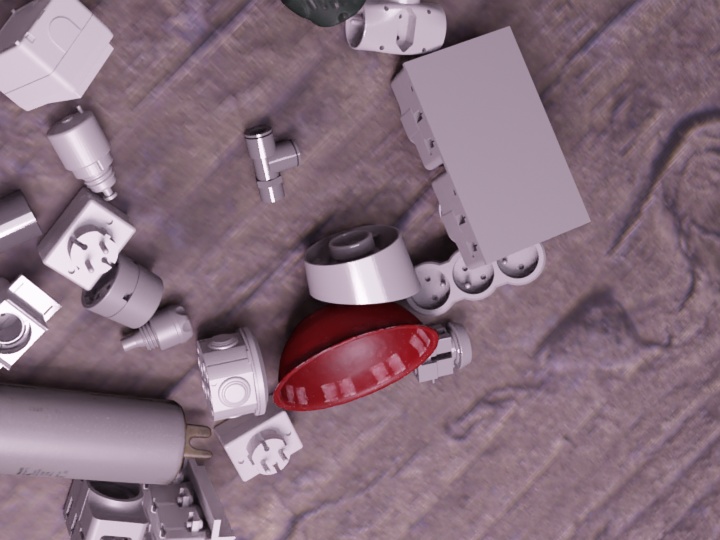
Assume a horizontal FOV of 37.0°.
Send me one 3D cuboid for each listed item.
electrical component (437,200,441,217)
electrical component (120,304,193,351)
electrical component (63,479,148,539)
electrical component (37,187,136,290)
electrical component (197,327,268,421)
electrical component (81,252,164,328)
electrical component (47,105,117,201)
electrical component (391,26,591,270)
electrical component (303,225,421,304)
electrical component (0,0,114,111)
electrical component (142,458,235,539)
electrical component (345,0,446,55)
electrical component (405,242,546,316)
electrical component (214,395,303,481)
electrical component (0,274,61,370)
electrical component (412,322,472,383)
[{"bbox_3d":[0.104,-0.057,1.015,0.066,0.055,0.048,-22,118,-15],"label":"electrical component"},{"bbox_3d":[-0.180,0.055,0.944,0.061,0.035,0.035,-22,118,-13],"label":"electrical component"},{"bbox_3d":[-0.226,0.215,0.954,0.050,0.089,0.055,13,104,-28],"label":"electrical component"},{"bbox_3d":[-0.218,-0.019,0.871,0.047,0.077,0.065,37,92,-31],"label":"electrical component"},{"bbox_3d":[-0.114,0.094,0.963,0.051,0.080,0.080,-11,114,-14],"label":"electrical component"},{"bbox_3d":[-0.200,0.018,0.908,0.047,0.055,0.055,33,94,-35],"label":"electrical component"},{"bbox_3d":[-0.219,-0.091,0.864,0.040,0.040,0.078,-30,119,-11],"label":"electrical component"},{"bbox_3d":[0.112,-0.106,0.956,0.105,0.060,0.186,-22,88,-15],"label":"electrical component"},{"bbox_3d":[0.000,0.000,0.968,0.099,0.099,0.064,-21,111,-16],"label":"electrical component"},{"bbox_3d":[-0.237,-0.160,0.802,0.061,0.096,0.061,42,60,-31],"label":"electrical component"},{"bbox_3d":[-0.161,0.227,0.970,0.063,0.121,0.078,3,109,-23],"label":"electrical component"},{"bbox_3d":[0.033,-0.227,0.922,0.077,0.043,0.079,-2,111,-24],"label":"electrical component"},{"bbox_3d":[0.111,0.001,1.035,0.138,0.074,0.052,-20,89,10],"label":"electrical component"},{"bbox_3d":[-0.089,0.165,1.004,0.066,0.077,0.047,-30,119,-11],"label":"electrical component"},{"bbox_3d":[-0.288,0.040,0.871,0.081,0.064,0.042,-45,122,-2],"label":"electrical component"},{"bbox_3d":[0.078,0.078,1.064,0.055,0.048,0.066,-11,114,-12],"label":"electrical component"}]
